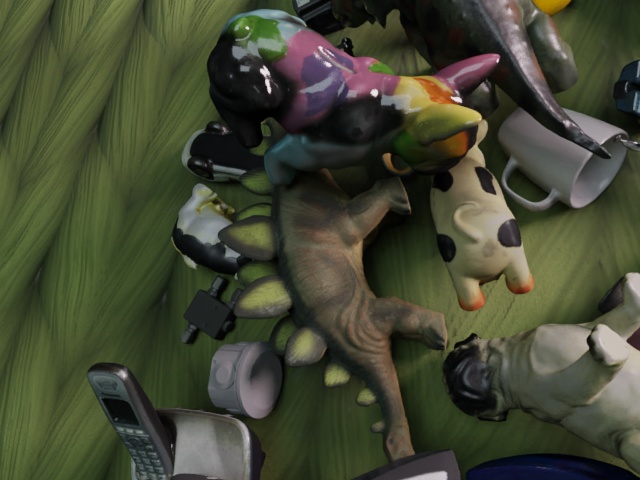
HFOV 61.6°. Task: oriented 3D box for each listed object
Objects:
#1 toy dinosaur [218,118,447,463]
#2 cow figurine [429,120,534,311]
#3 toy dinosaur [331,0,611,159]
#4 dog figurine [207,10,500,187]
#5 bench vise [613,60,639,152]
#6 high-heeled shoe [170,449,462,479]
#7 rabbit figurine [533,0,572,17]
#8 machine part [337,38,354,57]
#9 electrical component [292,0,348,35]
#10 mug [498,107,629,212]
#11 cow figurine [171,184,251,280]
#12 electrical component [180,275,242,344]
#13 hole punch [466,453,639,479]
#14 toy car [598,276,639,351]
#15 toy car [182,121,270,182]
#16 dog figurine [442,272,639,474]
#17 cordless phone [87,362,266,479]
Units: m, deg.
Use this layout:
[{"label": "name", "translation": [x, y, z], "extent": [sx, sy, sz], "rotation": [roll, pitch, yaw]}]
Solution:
[{"label": "toy dinosaur", "translation": [-0.001, -0.002, 0.562], "extent": [0.199, 0.105, 0.471], "rotation": [-15, 65, 0]}, {"label": "cow figurine", "translation": [0.140, -0.042, 0.528], "extent": [0.086, 0.127, 0.195], "rotation": [-16, 34, 15]}, {"label": "toy dinosaur", "translation": [0.134, -0.232, 0.542], "extent": [0.131, 0.192, 0.405], "rotation": [-47, 36, 11]}, {"label": "dog figurine", "translation": [0.033, -0.127, 0.461], "extent": [0.219, 0.191, 0.108], "rotation": [-3, 49, 36]}, {"label": "bench vise", "translation": [0.365, -0.163, 0.422], "extent": [0.241, 0.129, 0.223], "rotation": [12, 84, 60]}, {"label": "high-heeled shoe", "translation": [-0.011, 0.205, 0.452], "extent": [0.249, 0.086, 0.145], "rotation": [18, 84, 20]}, {"label": "rabbit figurine", "translation": [0.253, -0.337, 0.619], "extent": [0.162, 0.122, 0.173], "rotation": [-14, 79, 9]}, {"label": "machine part", "translation": [0.018, -0.188, 0.685], "extent": [0.084, 0.039, 0.139], "rotation": [-21, 60, 26]}, {"label": "electrical component", "translation": [0.026, -0.353, 0.741], "extent": [0.134, 0.058, 0.115], "rotation": [-20, 66, 16]}, {"label": "mug", "translation": [0.228, -0.083, 0.540], "extent": [0.109, 0.080, 0.107], "rotation": [-48, 49, 5]}, {"label": "cow figurine", "translation": [-0.108, 0.011, 0.653], "extent": [0.168, 0.068, 0.098], "rotation": [33, 84, 27]}, {"label": "electrical component", "translation": [-0.133, 0.093, 0.662], "extent": [0.063, 0.021, 0.094], "rotation": [29, 84, 29]}, {"label": "hole punch", "translation": [0.188, 0.203, 0.419], "extent": [0.116, 0.142, 0.092], "rotation": [-35, 56, 22]}, {"label": "toy car", "translation": [0.329, 0.025, 0.463], "extent": [0.089, 0.053, 0.202], "rotation": [41, 87, 19]}, {"label": "toy car", "translation": [-0.094, -0.107, 0.703], "extent": [0.202, 0.056, 0.073], "rotation": [13, 70, 26]}, {"label": "dog figurine", "translation": [0.210, 0.136, 0.446], "extent": [0.172, 0.121, 0.190], "rotation": [60, 143, 12]}, {"label": "cordless phone", "translation": [-0.141, 0.188, 0.532], "extent": [0.147, 0.184, 0.089], "rotation": [-1, 34, 24]}]
